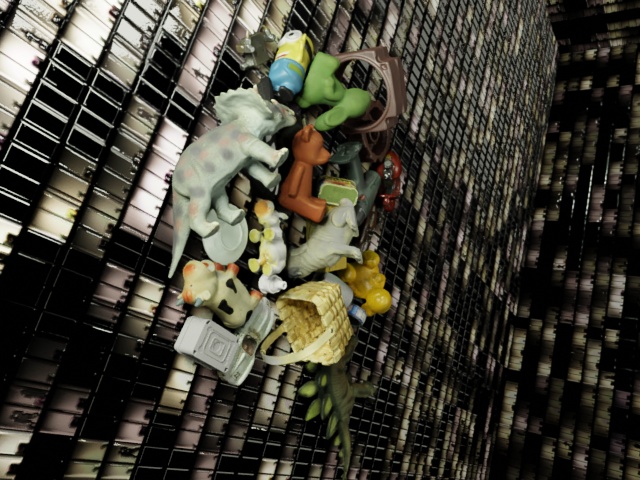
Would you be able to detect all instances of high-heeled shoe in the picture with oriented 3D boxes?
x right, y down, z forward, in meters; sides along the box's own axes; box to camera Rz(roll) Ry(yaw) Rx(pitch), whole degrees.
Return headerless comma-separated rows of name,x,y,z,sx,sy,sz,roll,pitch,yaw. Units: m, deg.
high-heeled shoe,-0.110,-0.216,1.176,0.145,0.086,0.248,27,76,-55

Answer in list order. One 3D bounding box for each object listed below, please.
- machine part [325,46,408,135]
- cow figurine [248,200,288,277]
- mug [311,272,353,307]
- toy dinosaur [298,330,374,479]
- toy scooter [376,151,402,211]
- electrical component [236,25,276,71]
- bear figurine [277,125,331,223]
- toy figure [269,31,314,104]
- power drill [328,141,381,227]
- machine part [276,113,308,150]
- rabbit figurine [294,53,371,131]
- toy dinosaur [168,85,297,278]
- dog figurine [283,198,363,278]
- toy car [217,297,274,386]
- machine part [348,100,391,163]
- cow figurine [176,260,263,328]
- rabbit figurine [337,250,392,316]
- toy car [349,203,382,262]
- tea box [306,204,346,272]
machine part,0.109,-0.372,1.353,0.087,0.201,0.201,-36,122,-50
cow figurine,-0.106,-0.007,1.206,0.098,0.068,0.167,-8,103,-59
mug,0.018,0.137,1.391,0.107,0.081,0.109,48,65,-31
toy dinosaur,0.041,0.411,1.427,0.198,0.105,0.470,-27,106,-42
toy scooter,0.202,-0.167,1.589,0.135,0.075,0.183,-52,142,-69
electrical component,-0.137,-0.411,1.146,0.102,0.045,0.078,-39,122,-45
bear figurine,-0.020,-0.158,1.234,0.120,0.132,0.195,-85,-162,-79
toy figure,-0.068,-0.388,1.216,0.089,0.082,0.180,60,37,-64
power drill,0.090,-0.146,1.454,0.232,0.086,0.207,-55,130,-38
machine part,-0.066,-0.245,1.268,0.139,0.039,0.084,-47,137,-43
rabbit figurine,0.037,-0.337,1.265,0.170,0.121,0.159,24,84,-14
toy dinosaur,-0.196,-0.134,1.011,0.405,0.192,0.131,-44,168,-9
dog figurine,-0.003,-0.003,1.272,0.121,0.191,0.172,66,18,-69
toy car,-0.158,0.214,1.164,0.073,0.056,0.202,54,52,-42
machine part,0.141,-0.307,1.531,0.179,0.056,0.179,-7,98,-55
cow figurine,-0.206,0.108,1.071,0.194,0.086,0.127,56,44,-41
rabbit figurine,0.134,0.141,1.463,0.122,0.173,0.162,-24,133,-14
toy car,0.133,-0.021,1.550,0.089,0.053,0.202,41,62,-44
tea box,0.017,-0.007,1.376,0.098,0.068,0.169,-10,100,-53
